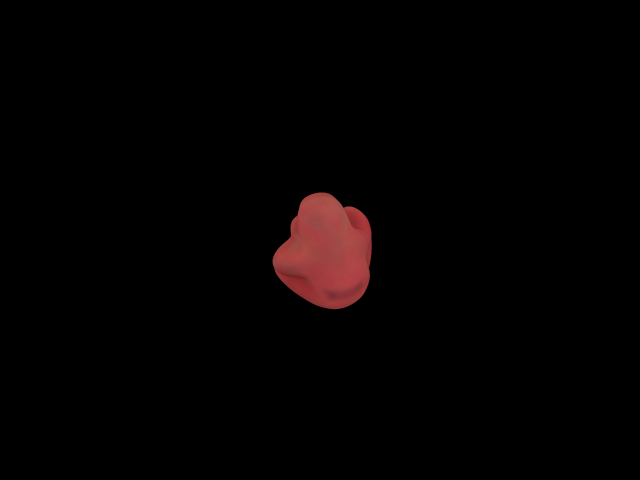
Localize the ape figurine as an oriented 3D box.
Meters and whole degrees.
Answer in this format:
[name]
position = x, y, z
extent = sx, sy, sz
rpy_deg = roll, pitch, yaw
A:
[ape figurine]
position = 0.004, 0.001, 0.400
extent = 0.078, 0.092, 0.076
rpy_deg = -15, 58, -9
